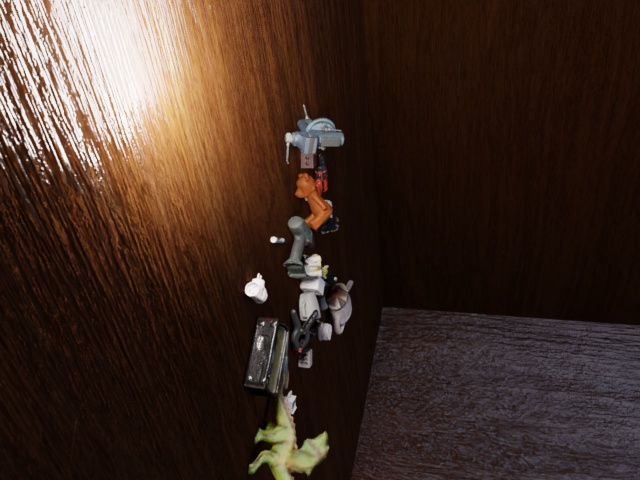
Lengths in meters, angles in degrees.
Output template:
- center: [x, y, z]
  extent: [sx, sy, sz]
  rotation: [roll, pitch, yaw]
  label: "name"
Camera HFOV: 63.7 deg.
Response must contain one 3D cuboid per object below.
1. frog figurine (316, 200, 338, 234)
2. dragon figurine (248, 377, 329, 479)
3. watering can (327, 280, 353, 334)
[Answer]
- center: [0.007, -0.111, 2.209]
  extent: [0.162, 0.122, 0.135]
  rotation: [59, 8, 28]
  label: "frog figurine"
- center: [-0.083, 0.640, 1.625]
  extent: [0.119, 0.242, 0.419]
  rotation: [65, 32, -52]
  label: "dragon figurine"
- center: [0.110, 0.296, 2.585]
  extent: [0.219, 0.104, 0.356]
  rotation: [75, 23, -47]
  label: "watering can"
